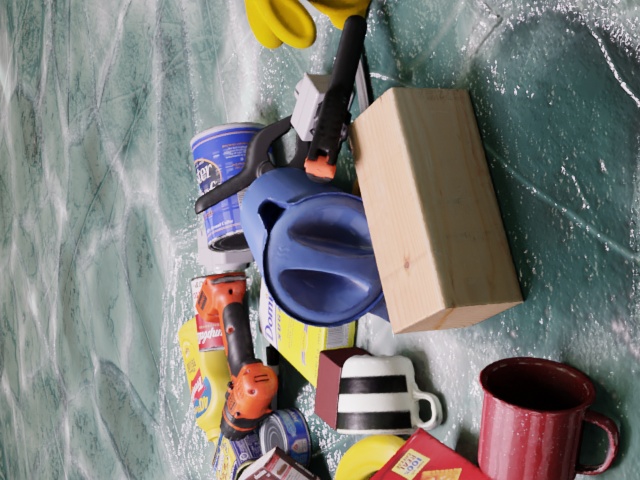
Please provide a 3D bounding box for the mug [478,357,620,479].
[{"bbox_3d":[0.183,0.154,0.861,0.117,0.093,0.081,12,113,24],"label":"mug"}]

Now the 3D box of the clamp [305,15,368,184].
[{"bbox_3d":[0.015,-0.128,1.067,0.210,0.036,0.165,-75,-4,-64],"label":"clamp"}]

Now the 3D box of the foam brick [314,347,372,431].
[{"bbox_3d":[0.029,0.162,1.173,0.051,0.052,0.078,33,121,57],"label":"foam brick"}]

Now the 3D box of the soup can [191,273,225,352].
[{"bbox_3d":[-0.139,0.100,1.466,0.069,0.068,0.102,-19,76,61],"label":"soup can"}]

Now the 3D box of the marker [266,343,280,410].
[{"bbox_3d":[-0.062,0.193,1.385,0.020,0.020,0.121,19,110,60],"label":"marker"}]

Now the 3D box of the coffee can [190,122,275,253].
[{"bbox_3d":[-0.102,-0.065,1.342,0.103,0.102,0.140,-33,64,59],"label":"coffee can"}]

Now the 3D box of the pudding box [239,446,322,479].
[{"bbox_3d":[-0.047,0.304,1.298,0.039,0.090,0.114,-56,5,-39],"label":"pudding box"}]

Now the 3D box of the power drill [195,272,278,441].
[{"bbox_3d":[-0.110,0.150,1.361,0.185,0.057,0.188,121,136,-55],"label":"power drill"}]

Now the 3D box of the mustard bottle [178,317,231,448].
[{"bbox_3d":[-0.155,0.209,1.521,0.096,0.058,0.191,-42,56,54],"label":"mustard bottle"}]

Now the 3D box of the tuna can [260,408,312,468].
[{"bbox_3d":[-0.044,0.256,1.344,0.086,0.033,0.086,15,107,61],"label":"tuna can"}]

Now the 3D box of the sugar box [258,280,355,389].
[{"bbox_3d":[-0.020,0.099,1.267,0.176,0.048,0.093,32,122,56],"label":"sugar box"}]

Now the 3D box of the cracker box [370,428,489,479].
[{"bbox_3d":[0.103,0.277,0.930,0.072,0.164,0.214,53,167,-28],"label":"cracker box"}]

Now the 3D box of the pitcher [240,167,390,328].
[{"bbox_3d":[-0.007,0.001,1.124,0.243,0.145,0.149,-133,36,-72],"label":"pitcher"}]

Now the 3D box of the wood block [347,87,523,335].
[{"bbox_3d":[0.101,-0.027,0.977,0.091,0.090,0.206,-37,61,57],"label":"wood block"}]

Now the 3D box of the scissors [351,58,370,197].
[{"bbox_3d":[0.045,-0.101,1.152,0.096,0.016,0.202,-48,51,53],"label":"scissors"}]

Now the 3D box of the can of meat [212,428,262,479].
[{"bbox_3d":[-0.105,0.304,1.441,0.084,0.057,0.102,58,140,46],"label":"can of meat"}]

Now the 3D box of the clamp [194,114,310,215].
[{"bbox_3d":[-0.071,-0.077,1.261,0.039,0.120,0.171,171,119,-79],"label":"clamp"}]

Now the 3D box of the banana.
[{"bbox_3d":[0.058,0.244,1.144,0.198,0.037,0.069,-29,65,60],"label":"banana"}]
